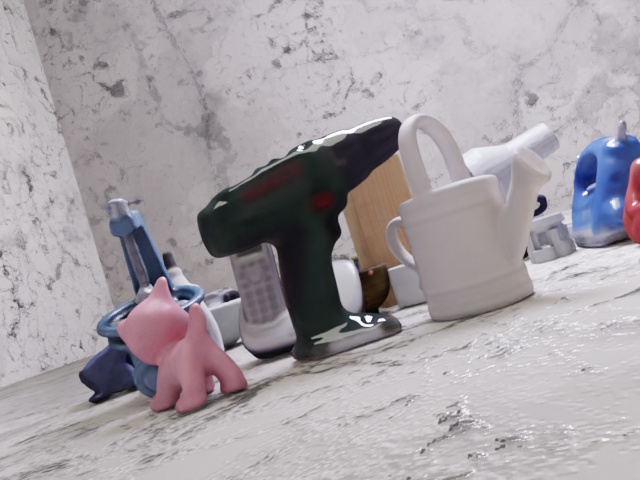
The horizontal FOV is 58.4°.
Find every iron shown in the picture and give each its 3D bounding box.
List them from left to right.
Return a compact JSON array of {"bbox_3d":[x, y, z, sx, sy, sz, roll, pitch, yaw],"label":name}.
[{"bbox_3d":[0.388,-0.072,0.783,0.118,0.141,0.258,-18,-3,5],"label":"iron"}]

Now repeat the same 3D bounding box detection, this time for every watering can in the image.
[{"bbox_3d":[0.132,-0.032,0.545,0.172,0.194,0.101,-18,-3,22],"label":"watering can"}]

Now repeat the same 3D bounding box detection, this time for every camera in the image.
[{"bbox_3d":[-0.196,0.151,1.155,0.136,0.101,0.144,-19,-3,38],"label":"camera"}]

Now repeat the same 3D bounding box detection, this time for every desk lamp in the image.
[{"bbox_3d":[0.377,-0.093,1.048,0.203,0.213,0.118,-18,-3,9],"label":"desk lamp"}]

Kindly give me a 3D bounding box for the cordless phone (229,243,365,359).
[{"bbox_3d":[-0.035,0.031,0.658,0.147,0.185,0.094,-18,-2,5],"label":"cordless phone"}]

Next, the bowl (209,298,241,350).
[{"bbox_3d":[-0.185,0.151,0.958,0.167,0.075,0.167,-17,-3,-1],"label":"bowl"}]

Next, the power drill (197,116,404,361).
[{"bbox_3d":[0.005,0.002,0.570,0.230,0.208,0.075,-17,-2,-8],"label":"power drill"}]

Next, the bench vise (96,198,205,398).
[{"bbox_3d":[-0.206,0.067,0.673,0.122,0.220,0.207,-16,-3,-23],"label":"bench vise"}]

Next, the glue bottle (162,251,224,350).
[{"bbox_3d":[-0.201,0.099,0.846,0.078,0.173,0.037,-17,-2,-6],"label":"glue bottle"}]

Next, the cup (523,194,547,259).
[{"bbox_3d":[0.303,-0.015,0.893,0.117,0.095,0.092,-19,-3,24],"label":"cup"}]

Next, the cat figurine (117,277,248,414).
[{"bbox_3d":[-0.133,0.090,0.520,0.067,0.118,0.127,-15,-3,-41],"label":"cat figurine"}]

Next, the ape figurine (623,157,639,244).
[{"bbox_3d":[0.354,-0.044,0.606,0.078,0.092,0.076,-17,-3,-13],"label":"ape figurine"}]

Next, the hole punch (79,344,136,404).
[{"bbox_3d":[-0.275,0.162,0.782,0.101,0.091,0.108,-17,-3,-14],"label":"hole punch"}]
